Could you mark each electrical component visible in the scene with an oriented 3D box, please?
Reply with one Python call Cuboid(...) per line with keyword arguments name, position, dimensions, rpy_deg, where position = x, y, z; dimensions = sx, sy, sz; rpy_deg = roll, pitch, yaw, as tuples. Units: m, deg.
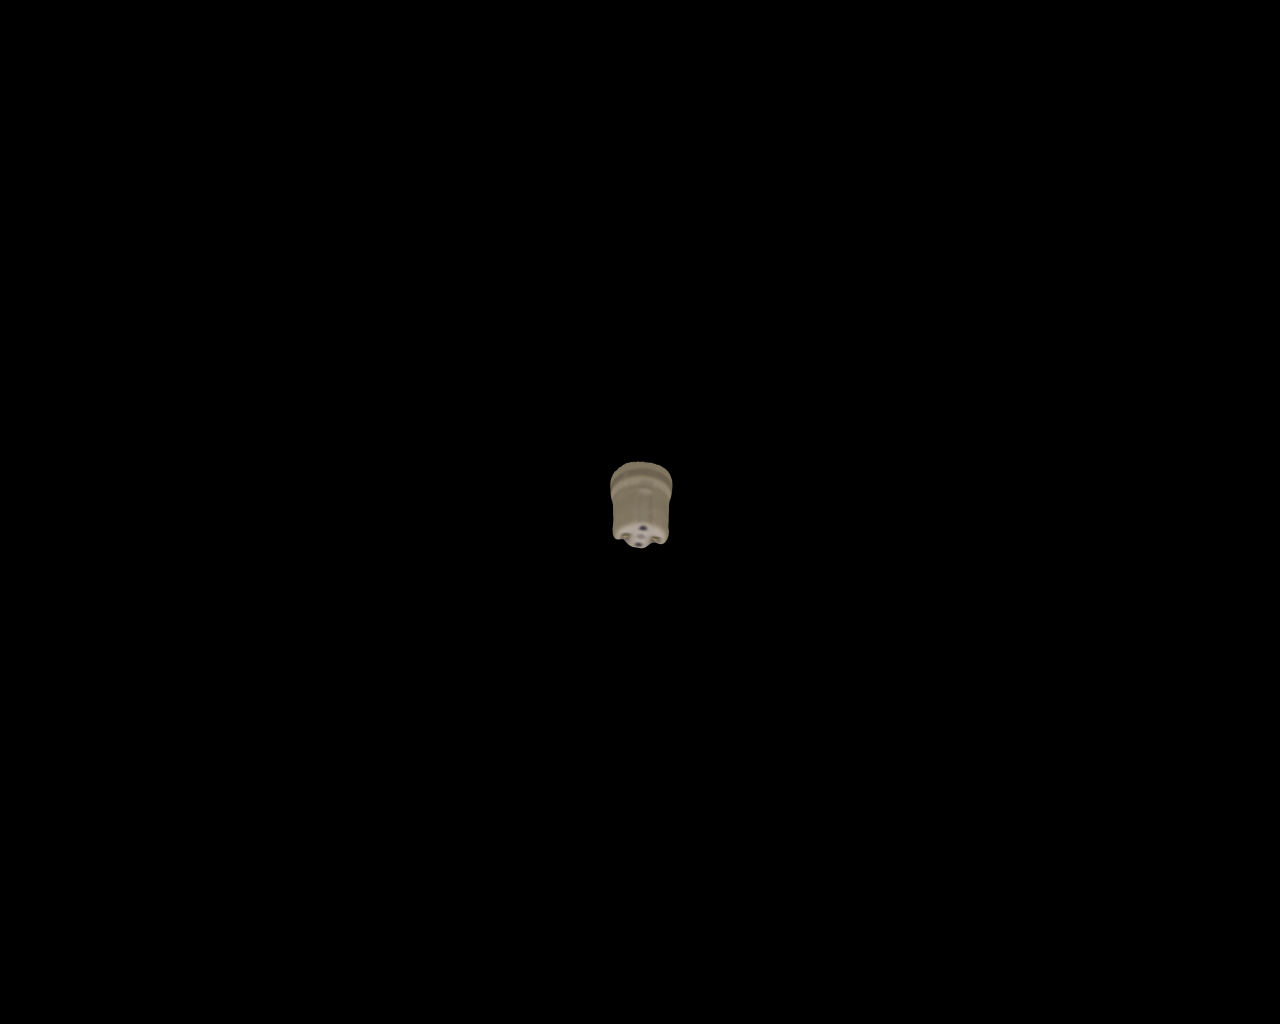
Cuboid(name="electrical component", position=(0.001, -0.003, 0.650), dimensions=(0.040, 0.046, 0.040), rpy_deg=(0, -39, 0))
